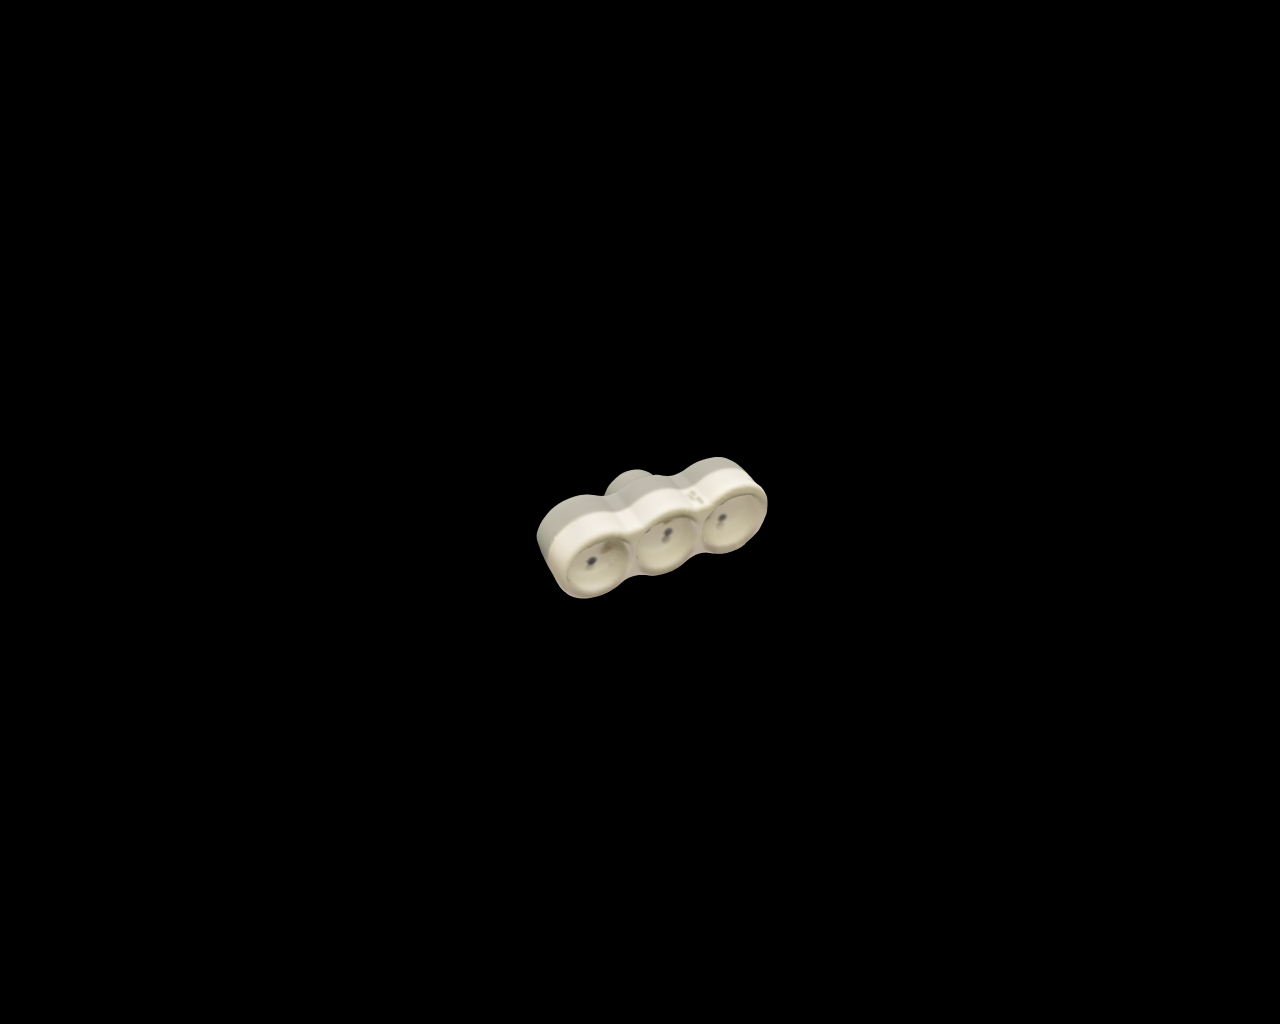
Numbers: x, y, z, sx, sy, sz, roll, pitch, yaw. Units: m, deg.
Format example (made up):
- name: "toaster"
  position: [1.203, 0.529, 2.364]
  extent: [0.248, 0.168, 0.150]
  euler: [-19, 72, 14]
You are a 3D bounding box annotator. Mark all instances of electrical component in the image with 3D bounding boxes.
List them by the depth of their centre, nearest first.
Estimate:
- name: "electrical component"
  position: [0.001, -0.003, 0.650]
  extent: [0.138, 0.052, 0.074]
  euler: [-18, 44, -19]
